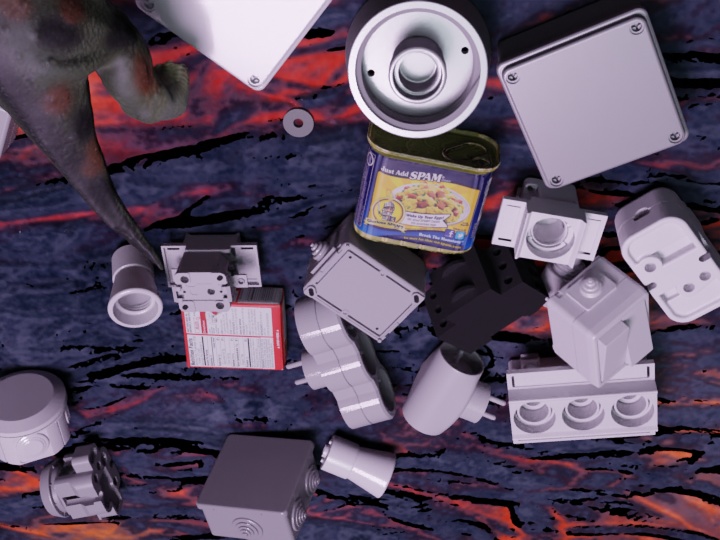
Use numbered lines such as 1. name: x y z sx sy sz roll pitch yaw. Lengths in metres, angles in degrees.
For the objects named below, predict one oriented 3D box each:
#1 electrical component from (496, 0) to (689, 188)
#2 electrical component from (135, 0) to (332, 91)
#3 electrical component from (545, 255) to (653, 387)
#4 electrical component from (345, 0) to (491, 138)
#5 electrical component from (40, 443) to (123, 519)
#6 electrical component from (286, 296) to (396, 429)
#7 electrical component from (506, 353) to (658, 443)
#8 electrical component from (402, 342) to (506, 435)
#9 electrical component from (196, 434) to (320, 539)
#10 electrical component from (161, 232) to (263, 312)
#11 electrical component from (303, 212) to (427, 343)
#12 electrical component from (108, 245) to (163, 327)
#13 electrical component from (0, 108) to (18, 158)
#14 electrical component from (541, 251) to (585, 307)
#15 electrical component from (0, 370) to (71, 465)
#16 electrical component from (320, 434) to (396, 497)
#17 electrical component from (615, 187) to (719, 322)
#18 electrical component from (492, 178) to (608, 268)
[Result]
1. electrical component: 0.167 -0.129 0.779 0.109 0.056 0.108 -20 119 17
2. electrical component: -0.082 -0.202 0.754 0.109 0.056 0.108 34 120 -16
3. electrical component: 0.193 0.040 0.857 0.062 0.061 0.096 -38 143 -13
4. electrical component: 0.041 -0.146 0.769 0.108 0.060 0.108 1 115 3
5. electrical component: -0.272 0.207 1.041 0.057 0.058 0.078 -12 121 10
6. electrical component: -0.027 0.082 0.939 0.074 0.052 0.138 -17 120 16
7. electrical component: 0.190 0.106 0.928 0.121 0.063 0.078 -5 123 8
8. electrical component: 0.089 0.111 0.952 0.079 0.044 0.077 22 122 -10
9. electrical component: -0.091 0.203 0.996 0.100 0.099 0.048 2 129 18
10. electrical component: -0.125 0.003 0.889 0.081 0.063 0.042 -1 122 6
11. electrical component: 0.000 0.000 0.877 0.096 0.061 0.061 34 120 -16
12. electrical component: -0.189 0.010 0.898 0.044 0.065 0.044 -8 134 -8
13. electrical component: -0.302 -0.114 0.819 0.066 0.076 0.047 22 122 -9
14. electrical component: 0.168 0.002 0.879 0.035 0.035 0.061 18 121 -7
15. electrical component: -0.305 0.134 0.983 0.080 0.080 0.051 1 129 4
16. electrical component: -0.004 0.181 1.010 0.065 0.044 0.044 23 122 -4
17. electrical component: 0.245 -0.014 0.846 0.054 0.059 0.095 -32 115 23
18. electrical component: 0.146 -0.039 0.836 0.081 0.063 0.042 10 125 -1
